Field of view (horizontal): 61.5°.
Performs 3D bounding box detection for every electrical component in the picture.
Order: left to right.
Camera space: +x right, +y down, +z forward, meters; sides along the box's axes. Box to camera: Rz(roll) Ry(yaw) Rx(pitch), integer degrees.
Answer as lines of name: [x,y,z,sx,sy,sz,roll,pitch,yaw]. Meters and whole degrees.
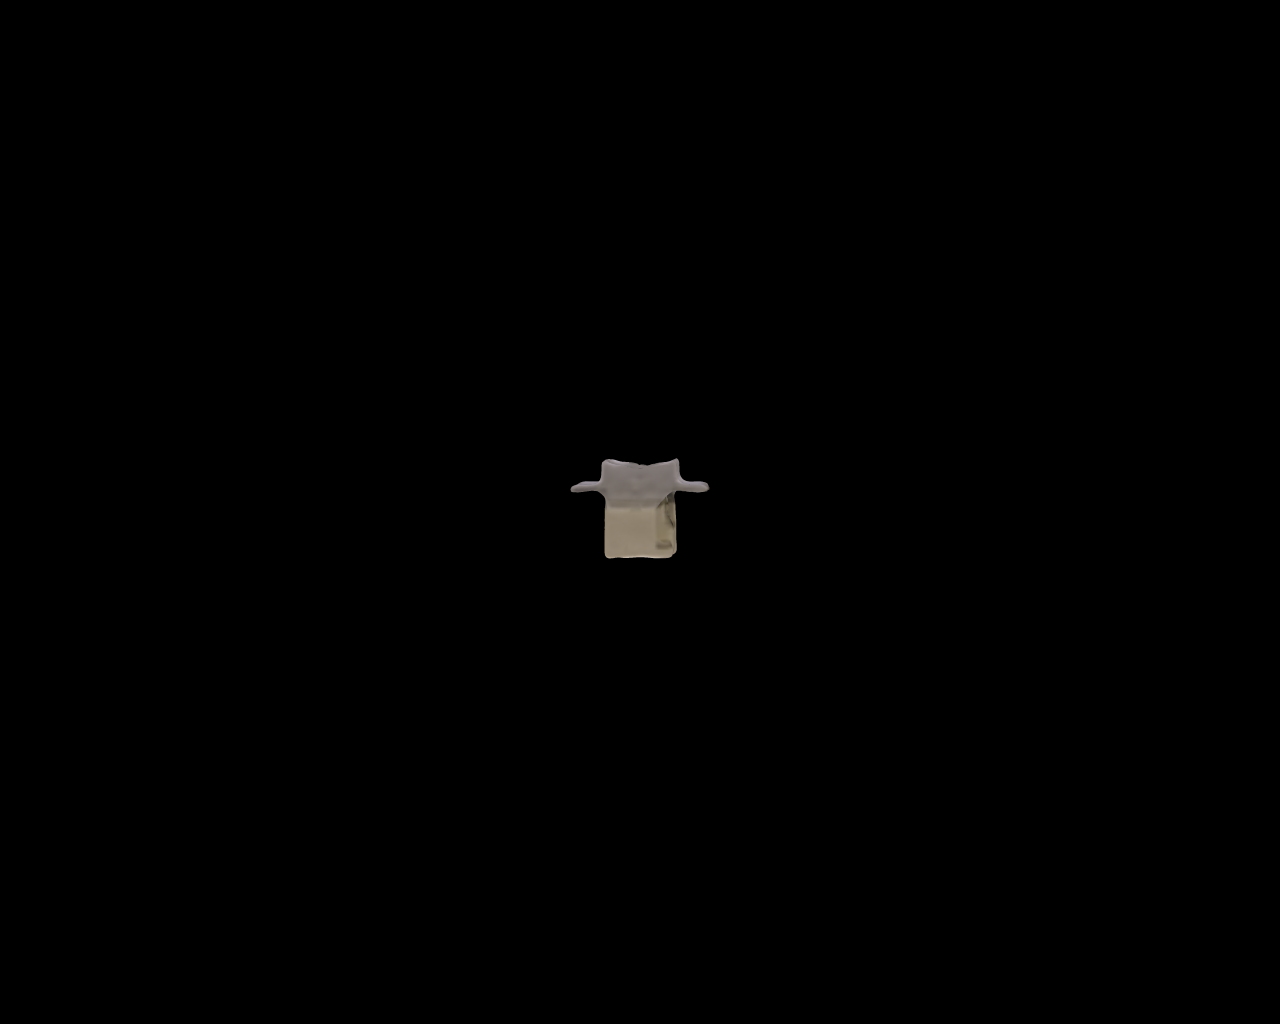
electrical component: [0.001,-0.003,0.650,0.081,0.063,0.042,0,4,7]
